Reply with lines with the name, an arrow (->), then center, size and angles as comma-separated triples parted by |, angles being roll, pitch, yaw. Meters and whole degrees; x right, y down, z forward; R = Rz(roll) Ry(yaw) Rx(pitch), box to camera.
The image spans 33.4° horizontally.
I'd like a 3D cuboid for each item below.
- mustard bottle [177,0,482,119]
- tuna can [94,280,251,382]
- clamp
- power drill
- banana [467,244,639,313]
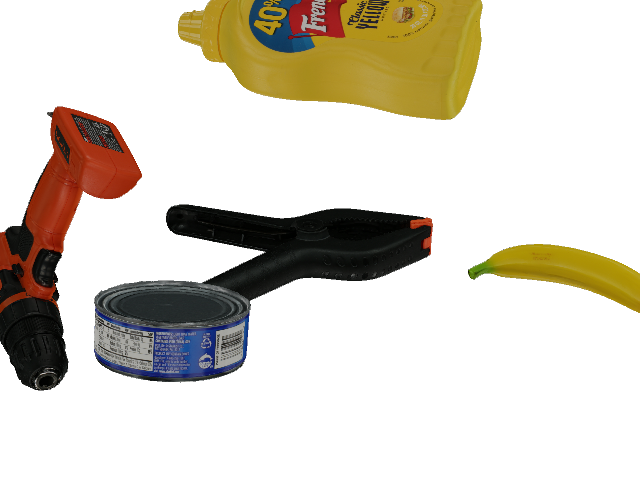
mustard bottle -> 0.001, -0.126, 0.675 | 0.192, 0.058, 0.096 | 9, 47, 15
tuna can -> -0.082, 0.049, 0.592 | 0.086, 0.034, 0.086 | 4, 12, -1
clamp -> -0.017, 0.001, 0.832 | 0.209, 0.036, 0.165 | -8, 27, -20
power drill -> -0.212, 0.002, 0.852 | 0.057, 0.188, 0.185 | 16, 25, -38
banana -> 0.249, 0.037, 1.050 | 0.198, 0.037, 0.069 | 10, 46, 26
